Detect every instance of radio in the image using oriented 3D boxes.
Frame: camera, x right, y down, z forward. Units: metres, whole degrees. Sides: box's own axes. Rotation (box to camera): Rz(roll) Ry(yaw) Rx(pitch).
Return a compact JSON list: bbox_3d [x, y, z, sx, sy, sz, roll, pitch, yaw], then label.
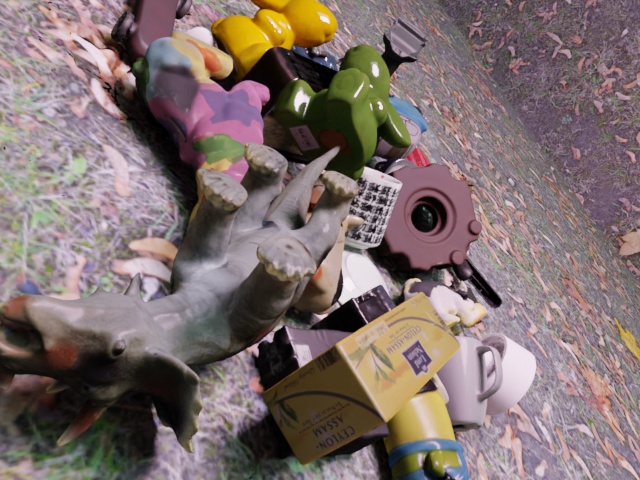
[{"bbox_3d":[-0.017,-0.184,0.782,0.229,0.131,0.073,2,52,-51],"label":"radio"}]

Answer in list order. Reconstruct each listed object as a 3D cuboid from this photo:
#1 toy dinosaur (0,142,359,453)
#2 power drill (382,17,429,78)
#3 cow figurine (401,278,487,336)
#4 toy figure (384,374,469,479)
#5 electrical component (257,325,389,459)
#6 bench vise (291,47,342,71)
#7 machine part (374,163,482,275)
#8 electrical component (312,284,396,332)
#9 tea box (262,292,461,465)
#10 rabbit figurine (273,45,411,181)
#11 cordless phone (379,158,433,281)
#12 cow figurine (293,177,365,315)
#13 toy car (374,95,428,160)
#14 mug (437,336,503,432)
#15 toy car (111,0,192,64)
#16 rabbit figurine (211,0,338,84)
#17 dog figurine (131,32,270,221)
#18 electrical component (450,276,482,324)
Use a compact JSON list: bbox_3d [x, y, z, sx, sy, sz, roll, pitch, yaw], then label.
[{"bbox_3d":[-0.065,0.029,0.465,0.131,0.192,0.405,37,25,7],"label":"toy dinosaur"},{"bbox_3d":[0.106,-0.306,1.001,0.086,0.207,0.232,40,44,-10],"label":"power drill"},{"bbox_3d":[0.184,0.098,0.807,0.167,0.068,0.098,3,48,-52],"label":"cow figurine"},{"bbox_3d":[0.105,0.214,0.567,0.089,0.082,0.180,30,39,-34],"label":"toy figure"},{"bbox_3d":[0.009,0.151,0.534,0.134,0.058,0.115,18,46,-42],"label":"electrical component"},{"bbox_3d":[-0.044,-0.356,0.935,0.223,0.129,0.240,-32,96,-50],"label":"bench vise"},{"bbox_3d":[0.159,-0.033,0.823,0.179,0.056,0.179,2,81,-14],"label":"machine part"},{"bbox_3d":[0.055,0.091,0.638,0.119,0.075,0.048,-17,71,-53],"label":"electrical component"},{"bbox_3d":[0.043,0.113,0.469,0.068,0.098,0.169,56,33,11],"label":"tea box"},{"bbox_3d":[0.052,-0.168,0.670,0.159,0.121,0.170,48,51,-31],"label":"rabbit figurine"},{"bbox_3d":[0.138,-0.027,0.879,0.146,0.089,0.184,30,55,-30],"label":"cordless phone"},{"bbox_3d":[-0.001,-0.002,0.643,0.127,0.086,0.195,57,29,-47],"label":"cow figurine"},{"bbox_3d":[0.112,-0.182,0.907,0.161,0.109,0.103,17,43,-29],"label":"toy car"},{"bbox_3d":[0.183,0.184,0.682,0.080,0.110,0.107,29,51,-39],"label":"mug"},{"bbox_3d":[-0.222,-0.295,0.715,0.089,0.053,0.202,28,42,-38],"label":"toy car"},{"bbox_3d":[-0.063,-0.301,0.796,0.162,0.173,0.121,62,-4,25],"label":"rabbit figurine"},{"bbox_3d":[-0.127,-0.104,0.586,0.191,0.108,0.219,31,39,-31],"label":"dog figurine"},{"bbox_3d":[0.243,0.099,0.919,0.063,0.021,0.094,17,44,-41],"label":"electrical component"}]
